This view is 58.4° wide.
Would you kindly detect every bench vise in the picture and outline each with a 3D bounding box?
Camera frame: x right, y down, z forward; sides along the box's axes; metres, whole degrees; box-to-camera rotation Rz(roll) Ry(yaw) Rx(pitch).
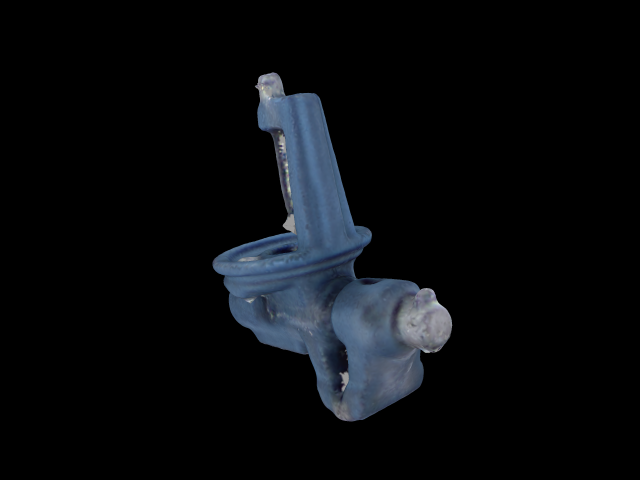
[{"bbox_3d":[0.010,-0.002,0.409,0.206,0.220,0.122,13,25,30],"label":"bench vise"}]
